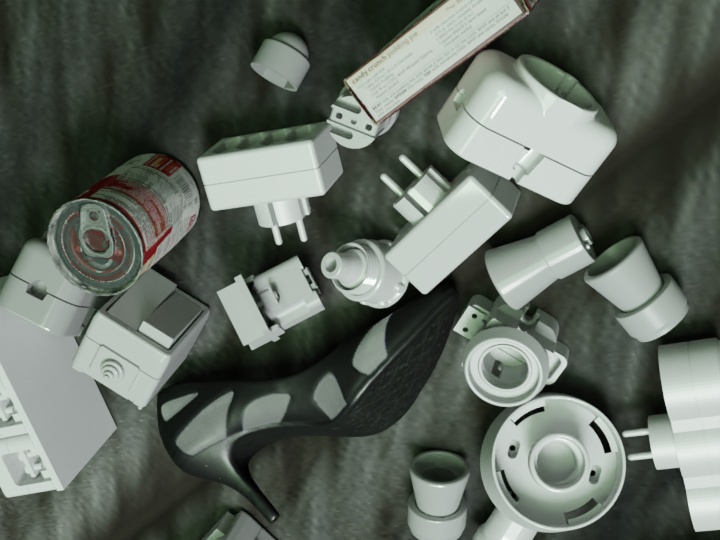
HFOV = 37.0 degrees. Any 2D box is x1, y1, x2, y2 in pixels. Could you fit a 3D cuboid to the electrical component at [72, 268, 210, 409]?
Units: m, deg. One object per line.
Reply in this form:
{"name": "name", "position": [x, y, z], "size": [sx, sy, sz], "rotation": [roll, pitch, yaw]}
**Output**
{"name": "electrical component", "position": [-0.158, 0.048, 0.777], "size": [0.062, 0.096, 0.061], "rotation": [32, 118, 0]}

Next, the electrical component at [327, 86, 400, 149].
{"name": "electrical component", "position": [0.002, -0.101, 0.691], "size": [0.040, 0.046, 0.040], "rotation": [6, 115, 14]}

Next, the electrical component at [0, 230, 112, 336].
{"name": "electrical component", "position": [-0.213, 0.010, 0.774], "size": [0.054, 0.095, 0.059], "rotation": [27, 88, 3]}

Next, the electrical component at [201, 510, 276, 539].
{"name": "electrical component", "position": [-0.118, 0.249, 0.877], "size": [0.061, 0.061, 0.096], "rotation": [45, 118, -7]}

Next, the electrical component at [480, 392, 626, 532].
{"name": "electrical component", "position": [0.134, 0.134, 0.747], "size": [0.099, 0.064, 0.099], "rotation": [0, 81, 3]}

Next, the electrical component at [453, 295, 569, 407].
{"name": "electrical component", "position": [0.101, 0.056, 0.728], "size": [0.078, 0.057, 0.058], "rotation": [31, 118, 1]}

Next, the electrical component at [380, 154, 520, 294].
{"name": "electrical component", "position": [0.047, -0.043, 0.703], "size": [0.076, 0.047, 0.083], "rotation": [43, 118, -6]}

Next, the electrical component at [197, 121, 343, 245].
{"name": "electrical component", "position": [-0.055, -0.053, 0.729], "size": [0.083, 0.047, 0.075], "rotation": [-7, 112, 19]}

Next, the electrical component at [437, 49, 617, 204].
{"name": "electrical component", "position": [0.103, -0.089, 0.649], "size": [0.095, 0.053, 0.059], "rotation": [22, 121, -21]}

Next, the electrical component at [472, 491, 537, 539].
{"name": "electrical component", "position": [0.111, 0.193, 0.798], "size": [0.040, 0.040, 0.046], "rotation": [28, 113, 3]}

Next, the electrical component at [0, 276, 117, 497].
{"name": "electrical component", "position": [-0.262, 0.087, 0.829], "size": [0.062, 0.089, 0.150], "rotation": [-13, 110, 21]}

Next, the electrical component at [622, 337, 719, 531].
{"name": "electrical component", "position": [0.215, 0.114, 0.723], "size": [0.074, 0.052, 0.138], "rotation": [-10, 111, 20]}

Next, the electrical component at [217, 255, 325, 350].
{"name": "electrical component", "position": [-0.060, 0.022, 0.750], "size": [0.064, 0.081, 0.042], "rotation": [-28, 83, -2]}

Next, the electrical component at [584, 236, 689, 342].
{"name": "electrical component", "position": [0.178, 0.013, 0.692], "size": [0.045, 0.045, 0.055], "rotation": [-36, 100, 27]}

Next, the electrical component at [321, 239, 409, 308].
{"name": "electrical component", "position": [0.000, 0.000, 0.724], "size": [0.048, 0.062, 0.048], "rotation": [-6, 80, 38]}

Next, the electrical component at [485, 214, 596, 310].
{"name": "electrical component", "position": [0.120, -0.008, 0.703], "size": [0.065, 0.044, 0.044], "rotation": [-29, 103, 21]}

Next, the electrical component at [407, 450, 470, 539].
{"name": "electrical component", "position": [0.058, 0.169, 0.799], "size": [0.045, 0.045, 0.055], "rotation": [7, 116, 13]}
